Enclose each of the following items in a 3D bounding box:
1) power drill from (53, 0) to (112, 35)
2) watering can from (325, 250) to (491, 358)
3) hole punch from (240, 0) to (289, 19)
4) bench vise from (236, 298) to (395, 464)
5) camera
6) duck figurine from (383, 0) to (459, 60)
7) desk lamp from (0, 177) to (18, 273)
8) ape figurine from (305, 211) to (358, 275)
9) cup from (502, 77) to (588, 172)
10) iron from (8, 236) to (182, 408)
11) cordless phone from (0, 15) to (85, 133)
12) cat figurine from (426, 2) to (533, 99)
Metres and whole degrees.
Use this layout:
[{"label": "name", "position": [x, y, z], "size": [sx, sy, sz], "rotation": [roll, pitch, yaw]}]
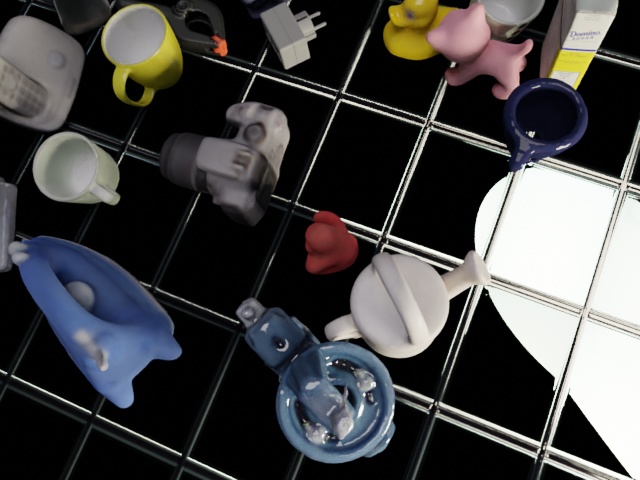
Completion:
[{"label": "power drill", "position": [-0.360, -0.370, 0.746], "size": [0.075, 0.208, 0.229], "rotation": [-26, 74, -1]}, {"label": "watering can", "position": [0.088, 0.061, 0.595], "size": [0.173, 0.194, 0.100], "rotation": [-44, 75, -6]}, {"label": "hole punch", "position": [-0.078, -0.378, 0.779], "size": [0.108, 0.091, 0.101], "rotation": [-35, 75, -4]}, {"label": "bench vise", "position": [-0.018, 0.144, 0.571], "size": [0.207, 0.220, 0.121], "rotation": [25, 79, 12]}, {"label": "camera", "position": [-0.122, -0.107, 0.708], "size": [0.136, 0.101, 0.143], "rotation": [16, 78, 10]}, {"label": "duck figurine", "position": [0.133, -0.287, 0.736], "size": [0.104, 0.086, 0.077], "rotation": [-8, 75, 4]}, {"label": "desk lamp", "position": [-0.463, -0.076, 0.677], "size": [0.118, 0.214, 0.203], "rotation": [-8, 75, 4]}, {"label": "ape figurine", "position": [0.006, 0.002, 0.671], "size": [0.076, 0.092, 0.078], "rotation": [28, 80, 12]}, {"label": "cup", "position": [0.249, -0.119, 0.676], "size": [0.091, 0.095, 0.118], "rotation": [30, 80, 13]}, {"label": "iron", "position": [-0.286, 0.068, 0.659], "size": [0.258, 0.141, 0.119], "rotation": [43, 83, 14]}, {"label": "cordless phone", "position": [-0.391, -0.233, 0.725], "size": [0.094, 0.185, 0.148], "rotation": [8, 76, 8]}, {"label": "cat figurine", "position": [0.195, -0.239, 0.701], "size": [0.127, 0.118, 0.067], "rotation": [16, 78, 10]}]
